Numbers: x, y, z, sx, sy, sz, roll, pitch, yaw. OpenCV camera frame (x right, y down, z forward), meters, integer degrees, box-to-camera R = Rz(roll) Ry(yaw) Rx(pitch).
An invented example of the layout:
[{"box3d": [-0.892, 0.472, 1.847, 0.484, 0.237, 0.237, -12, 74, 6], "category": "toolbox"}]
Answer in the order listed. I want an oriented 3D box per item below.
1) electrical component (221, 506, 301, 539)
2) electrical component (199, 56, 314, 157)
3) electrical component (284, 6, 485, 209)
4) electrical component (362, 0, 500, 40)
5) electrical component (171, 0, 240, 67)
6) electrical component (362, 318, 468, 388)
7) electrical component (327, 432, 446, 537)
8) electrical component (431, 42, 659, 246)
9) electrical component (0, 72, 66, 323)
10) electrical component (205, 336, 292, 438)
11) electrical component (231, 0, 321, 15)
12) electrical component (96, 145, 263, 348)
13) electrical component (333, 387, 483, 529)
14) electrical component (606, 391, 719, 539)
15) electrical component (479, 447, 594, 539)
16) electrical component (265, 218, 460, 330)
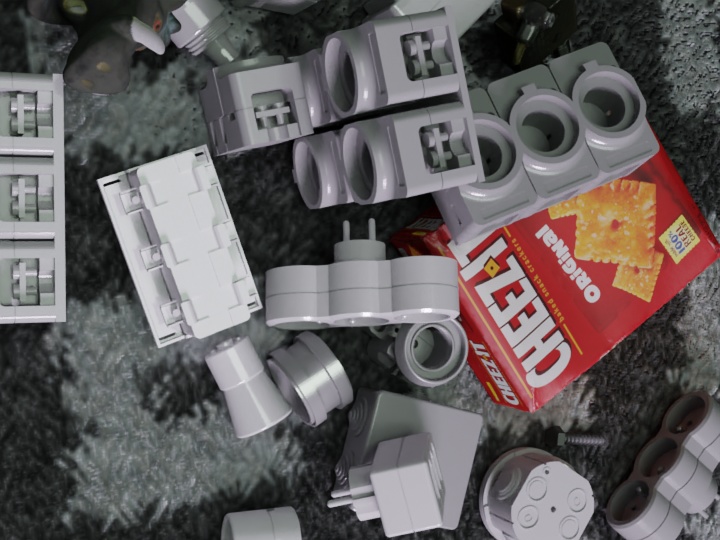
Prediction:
[{"box3d": [-0.071, 0.196, 0.760, 0.047, 0.055, 0.055, 2, 91, -18], "category": "electrical component"}, {"box3d": [-0.073, -0.112, 0.733, 0.050, 0.089, 0.055, -14, 96, -21], "category": "electrical component"}, {"box3d": [0.003, -0.099, 0.711, 0.060, 0.186, 0.105, -14, 96, -21], "category": "electrical component"}, {"box3d": [0.056, -0.201, 0.797, 0.096, 0.062, 0.061, -47, 106, -14], "category": "electrical component"}, {"box3d": [-0.110, -0.167, 0.743, 0.043, 0.043, 0.062, -45, 107, -15], "category": "electrical component"}, {"box3d": [0.045, 0.056, 0.801, 0.078, 0.057, 0.058, 39, 78, -18], "category": "electrical component"}, {"box3d": [0.015, 0.149, 0.737, 0.077, 0.065, 0.047, -14, 97, 8], "category": "electrical component"}, {"box3d": [0.122, -0.091, 0.759, 0.150, 0.061, 0.089, -22, 81, -14], "category": "electrical component"}, {"box3d": [-0.222, -0.043, 0.676, 0.062, 0.089, 0.150, -1, 91, -22], "category": "electrical component"}, {"box3d": [-0.082, 0.080, 0.761, 0.044, 0.044, 0.065, -28, 96, -19], "category": "electrical component"}, {"box3d": [-0.058, -0.241, 0.743, 0.057, 0.078, 0.113, 6, 89, -24], "category": "electrical component"}, {"box3d": [-0.119, -0.017, 0.732, 0.079, 0.063, 0.121, -21, 99, -20], "category": "electrical component"}, {"box3d": [0.034, 0.138, 0.803, 0.100, 0.048, 0.099, 16, 86, -21], "category": "electrical component"}, {"box3d": [0.271, 0.177, 0.895, 0.074, 0.052, 0.138, 41, 77, -17], "category": "electrical component"}, {"box3d": [0.139, 0.182, 0.844, 0.080, 0.051, 0.080, 0, 91, -22], "category": "electrical component"}, {"box3d": [0.000, 0.000, 0.758, 0.138, 0.052, 0.073, -4, 78, 14], "category": "electrical component"}]
